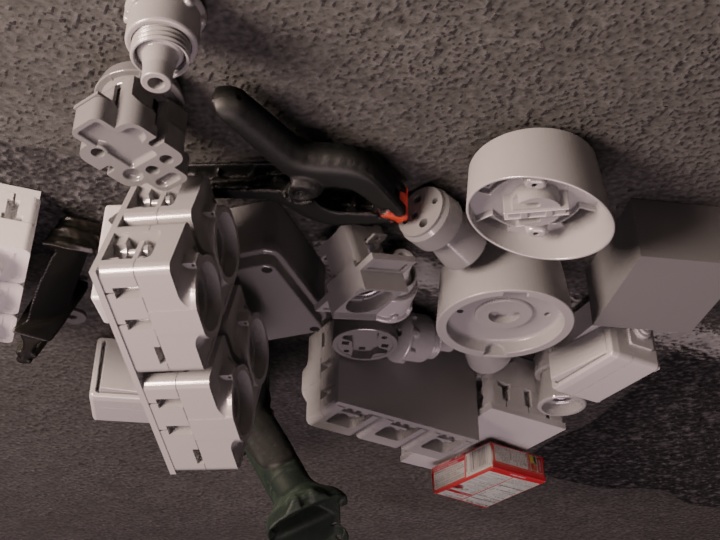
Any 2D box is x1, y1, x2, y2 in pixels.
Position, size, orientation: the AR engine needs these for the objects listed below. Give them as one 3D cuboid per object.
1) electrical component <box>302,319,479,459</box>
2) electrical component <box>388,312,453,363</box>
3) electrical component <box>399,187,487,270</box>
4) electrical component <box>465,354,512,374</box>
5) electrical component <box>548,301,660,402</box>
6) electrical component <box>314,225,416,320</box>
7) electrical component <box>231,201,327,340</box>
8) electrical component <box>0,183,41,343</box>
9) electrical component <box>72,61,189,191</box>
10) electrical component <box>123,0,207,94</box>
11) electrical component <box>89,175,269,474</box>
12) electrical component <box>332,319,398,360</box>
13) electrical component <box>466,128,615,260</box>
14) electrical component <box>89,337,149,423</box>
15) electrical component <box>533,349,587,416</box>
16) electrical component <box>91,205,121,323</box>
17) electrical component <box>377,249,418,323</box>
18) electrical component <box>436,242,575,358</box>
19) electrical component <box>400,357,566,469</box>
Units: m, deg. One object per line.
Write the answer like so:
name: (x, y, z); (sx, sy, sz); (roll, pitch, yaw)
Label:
electrical component: (0.028, 0.108, 0.973); (0.150, 0.089, 0.062); (19, 143, -27)
electrical component: (0.054, 0.060, 0.941); (0.062, 0.048, 0.048); (10, 147, -28)
electrical component: (0.061, -0.031, 0.795); (0.045, 0.045, 0.055); (-24, 140, 33)
electrical component: (0.103, 0.056, 0.938); (0.044, 0.044, 0.065); (-14, 140, 21)
electrical component: (0.210, 0.065, 0.929); (0.061, 0.061, 0.096); (18, 144, -25)
electrical component: (0.000, 0.000, 0.823); (0.042, 0.063, 0.081); (6, 146, -37)
electrical component: (-0.079, 0.005, 0.841); (0.078, 0.057, 0.113); (-11, 146, 17)
electrical component: (-0.303, -0.003, 0.826); (0.089, 0.061, 0.150); (11, 146, -17)
electrical component: (-0.143, -0.095, 0.684); (0.058, 0.057, 0.078); (-23, 141, 32)
electrical component: (-0.115, -0.131, 0.622); (0.048, 0.062, 0.048); (0, 148, 0)
electrical component: (-0.115, 0.039, 0.747); (0.060, 0.105, 0.186); (-3, 128, 11)
electrical component: (0.004, 0.043, 0.910); (0.055, 0.047, 0.055); (0, 148, 0)
electrical component: (0.123, -0.050, 0.746); (0.099, 0.064, 0.099); (0, 148, 0)
electrical component: (-0.197, 0.101, 0.990); (0.096, 0.061, 0.061); (4, 147, -7)
electrical component: (0.184, 0.101, 0.993); (0.045, 0.055, 0.045); (0, 148, 0)
electrical component: (-0.166, 0.005, 0.817); (0.047, 0.083, 0.075); (-2, 148, 3)
electrical component: (0.026, 0.009, 0.861); (0.048, 0.048, 0.062); (9, 139, -13)
electrical component: (0.114, 0.018, 0.858); (0.108, 0.060, 0.108); (0, 148, 0)
electrical component: (0.116, 0.144, 1.055); (0.089, 0.061, 0.150); (18, 144, -26)
